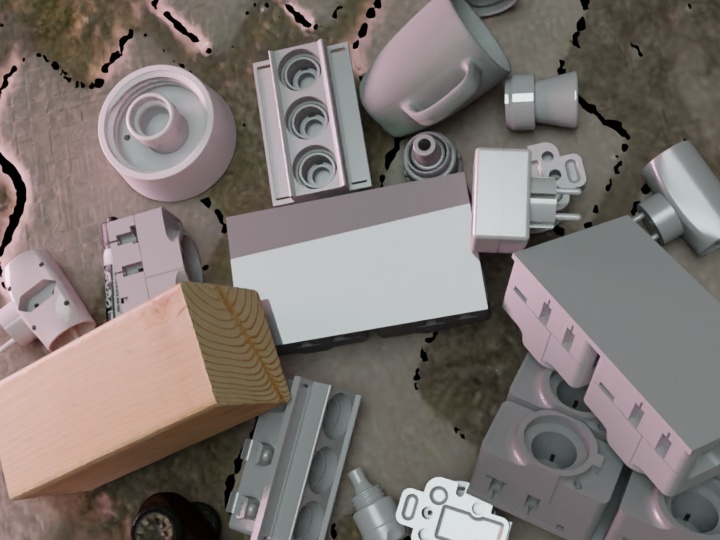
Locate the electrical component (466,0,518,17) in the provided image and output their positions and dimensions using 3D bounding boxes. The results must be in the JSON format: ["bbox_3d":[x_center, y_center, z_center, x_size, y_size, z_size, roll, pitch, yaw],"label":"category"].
[{"bbox_3d":[0.099,-0.241,0.865,0.078,0.058,0.057,-11,73,8],"label":"electrical component"}]

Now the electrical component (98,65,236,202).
[{"bbox_3d":[-0.162,-0.116,0.885,0.108,0.060,0.108,-2,77,10],"label":"electrical component"}]

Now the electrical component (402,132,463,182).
[{"bbox_3d":[0.054,-0.088,0.837,0.048,0.062,0.048,-2,78,10],"label":"electrical component"}]

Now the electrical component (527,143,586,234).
[{"bbox_3d":[0.131,-0.060,0.819,0.078,0.057,0.058,-13,76,8],"label":"electrical component"}]

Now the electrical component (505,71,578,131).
[{"bbox_3d":[0.142,-0.131,0.839,0.055,0.045,0.045,-1,78,11],"label":"electrical component"}]

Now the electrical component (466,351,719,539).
[{"bbox_3d":[0.182,0.137,0.739,0.186,0.060,0.105,22,45,14],"label":"electrical component"}]

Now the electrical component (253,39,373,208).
[{"bbox_3d":[-0.036,-0.112,0.859,0.079,0.063,0.121,-11,76,8],"label":"electrical component"}]

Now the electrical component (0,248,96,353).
[{"bbox_3d":[-0.269,0.036,0.882,0.079,0.043,0.077,-37,74,1],"label":"electrical component"}]

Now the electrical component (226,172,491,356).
[{"bbox_3d":[0.000,0.000,0.830,0.186,0.060,0.105,-10,76,9],"label":"electrical component"}]

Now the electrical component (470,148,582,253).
[{"bbox_3d":[0.119,-0.048,0.764,0.077,0.047,0.065,2,79,4],"label":"electrical component"}]

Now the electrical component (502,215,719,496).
[{"bbox_3d":[0.194,0.055,0.736,0.105,0.060,0.186,-18,49,-25],"label":"electrical component"}]

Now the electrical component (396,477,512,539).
[{"bbox_3d":[0.070,0.181,0.779,0.078,0.057,0.058,15,81,13],"label":"electrical component"}]

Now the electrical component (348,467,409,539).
[{"bbox_3d":[0.010,0.177,0.804,0.035,0.035,0.061,-30,72,3],"label":"electrical component"}]

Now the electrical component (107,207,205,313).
[{"bbox_3d":[-0.161,0.001,0.865,0.056,0.050,0.089,-15,76,7],"label":"electrical component"}]

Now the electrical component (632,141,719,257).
[{"bbox_3d":[0.234,-0.044,0.804,0.079,0.043,0.077,-31,74,3],"label":"electrical component"}]

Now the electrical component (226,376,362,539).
[{"bbox_3d":[-0.050,0.143,0.806,0.063,0.079,0.121,9,79,35],"label":"electrical component"}]
